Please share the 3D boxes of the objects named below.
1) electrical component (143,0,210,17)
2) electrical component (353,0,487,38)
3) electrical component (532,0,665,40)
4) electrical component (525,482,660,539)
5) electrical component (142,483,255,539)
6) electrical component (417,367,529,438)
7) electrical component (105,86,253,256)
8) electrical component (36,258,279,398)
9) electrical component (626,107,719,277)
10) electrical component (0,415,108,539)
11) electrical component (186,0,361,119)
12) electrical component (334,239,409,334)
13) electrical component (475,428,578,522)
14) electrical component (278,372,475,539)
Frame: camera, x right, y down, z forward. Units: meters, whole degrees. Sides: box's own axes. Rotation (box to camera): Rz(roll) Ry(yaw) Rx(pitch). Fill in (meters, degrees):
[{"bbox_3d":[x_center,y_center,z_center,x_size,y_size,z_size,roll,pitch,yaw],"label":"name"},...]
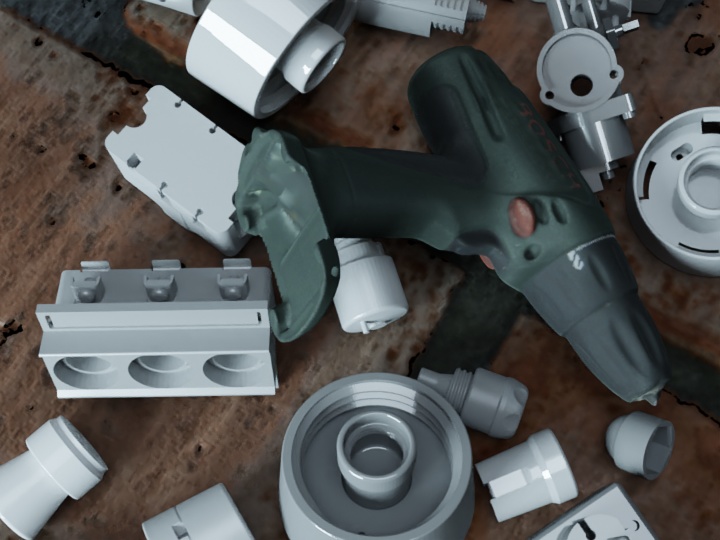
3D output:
[{"bbox_3d":[-0.127,-0.209,0.674,0.077,0.044,0.079,19,103,6],"label":"electrical component"},{"bbox_3d":[0.039,-0.168,0.670,0.081,0.043,0.043,13,75,4],"label":"electrical component"},{"bbox_3d":[0.150,-0.174,0.669,0.083,0.047,0.075,6,74,2],"label":"electrical component"},{"bbox_3d":[0.123,0.147,0.562,0.066,0.076,0.047,-32,76,-8],"label":"electrical component"},{"bbox_3d":[-0.082,0.147,0.576,0.047,0.055,0.055,-30,76,-11],"label":"electrical component"},{"bbox_3d":[0.062,0.071,0.606,0.061,0.035,0.035,20,75,8],"label":"electrical component"},{"bbox_3d":[-0.096,-0.056,0.633,0.089,0.055,0.050,37,78,10],"label":"electrical component"},{"bbox_3d":[-0.109,0.033,0.603,0.121,0.078,0.063,-1,52,0],"label":"electrical component"},{"bbox_3d":[0.208,-0.047,0.636,0.099,0.064,0.099,-2,81,12],"label":"electrical component"},{"bbox_3d":[-0.174,0.113,0.591,0.055,0.045,0.045,-41,78,-11],"label":"electrical component"},{"bbox_3d":[-0.044,-0.138,0.632,0.060,0.108,0.108,40,78,5],"label":"electrical component"},{"bbox_3d":[0.000,0.000,0.624,0.040,0.040,0.078,-17,74,-4],"label":"electrical component"},{"bbox_3d":[0.091,0.114,0.592,0.046,0.040,0.040,-22,75,0],"label":"electrical component"},{"bbox_3d":[0.009,0.105,0.567,0.108,0.060,0.108,0,55,1],"label":"electrical component"}]
